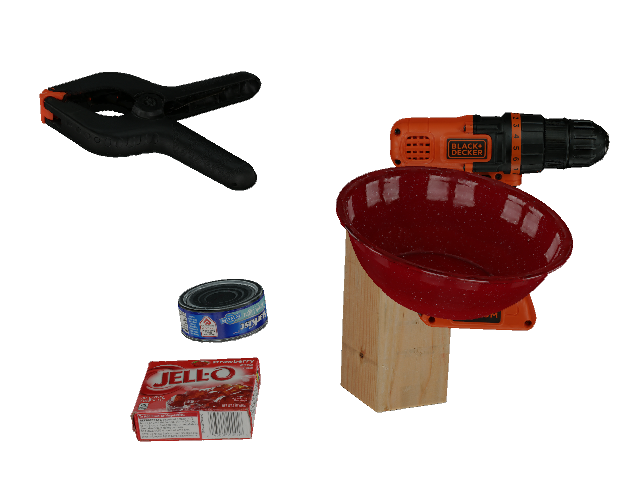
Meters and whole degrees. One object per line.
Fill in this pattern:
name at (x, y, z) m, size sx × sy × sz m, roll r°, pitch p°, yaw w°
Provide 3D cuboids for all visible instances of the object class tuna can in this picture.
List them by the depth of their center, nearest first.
tuna can at (-0.095, 0.067, 1.038) m, size 0.086 × 0.034 × 0.086 m, roll -6°, pitch 18°, yaw 2°

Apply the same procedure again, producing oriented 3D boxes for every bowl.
bowl at (0.087, 0.007, 0.734) m, size 0.162 × 0.055 × 0.162 m, roll 6°, pitch 29°, yaw -3°

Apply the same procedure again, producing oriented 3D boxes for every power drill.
power drill at (0.153, -0.018, 0.927) m, size 0.184 × 0.188 × 0.057 m, roll 1°, pitch 14°, yaw 9°

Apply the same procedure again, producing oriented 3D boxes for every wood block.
wood block at (0.082, 0.067, 1.147) m, size 0.090 × 0.206 × 0.091 m, roll -4°, pitch 14°, yaw -25°

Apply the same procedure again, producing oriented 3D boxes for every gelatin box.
gelatin box at (-0.093, 0.120, 0.812) m, size 0.089 × 0.030 × 0.073 m, roll -2°, pitch 25°, yaw 4°

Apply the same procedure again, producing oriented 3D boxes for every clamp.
clamp at (-0.123, -0.100, 0.817) m, size 0.171 × 0.039 × 0.120 m, roll 14°, pitch 42°, yaw -3°
